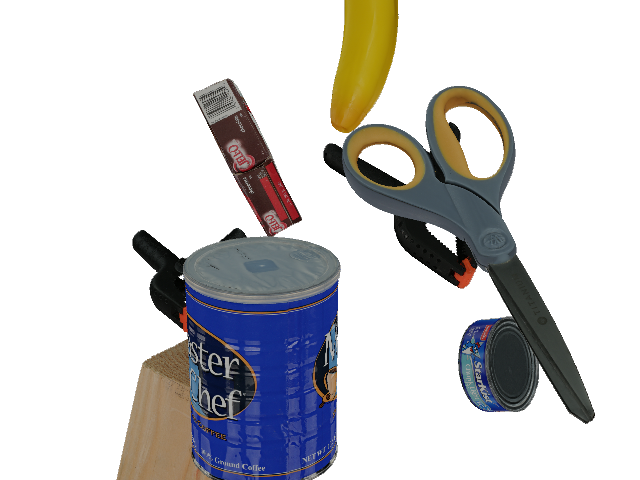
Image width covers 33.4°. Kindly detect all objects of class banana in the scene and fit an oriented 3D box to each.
[{"bbox_3d":[0.020,-0.173,0.742,0.070,0.198,0.037,-17,-13,10],"label":"banana"}]

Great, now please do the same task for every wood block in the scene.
[{"bbox_3d":[-0.111,0.197,0.896,0.090,0.206,0.090,23,21,21],"label":"wood block"}]

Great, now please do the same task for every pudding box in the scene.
[{"bbox_3d":[-0.062,-0.071,0.913,0.039,0.113,0.090,-26,-39,-1],"label":"pudding box"}]

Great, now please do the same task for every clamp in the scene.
[{"bbox_3d":[0.101,-0.039,1.128,0.164,0.210,0.036,-7,-35,-16],"label":"clamp"},{"bbox_3d":[-0.123,0.032,1.083,0.120,0.039,0.171,-11,34,-10],"label":"clamp"}]

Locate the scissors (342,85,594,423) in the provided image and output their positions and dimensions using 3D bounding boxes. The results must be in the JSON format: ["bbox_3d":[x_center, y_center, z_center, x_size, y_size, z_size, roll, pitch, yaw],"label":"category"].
[{"bbox_3d":[0.060,0.000,0.498,0.096,0.201,0.016,-6,-41,4],"label":"scissors"}]

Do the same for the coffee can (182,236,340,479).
[{"bbox_3d":[-0.039,0.080,0.719,0.103,0.140,0.103,0,20,0],"label":"coffee can"}]

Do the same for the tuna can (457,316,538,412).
[{"bbox_3d":[0.161,0.112,0.967,0.034,0.086,0.085,-10,-6,41],"label":"tuna can"}]
